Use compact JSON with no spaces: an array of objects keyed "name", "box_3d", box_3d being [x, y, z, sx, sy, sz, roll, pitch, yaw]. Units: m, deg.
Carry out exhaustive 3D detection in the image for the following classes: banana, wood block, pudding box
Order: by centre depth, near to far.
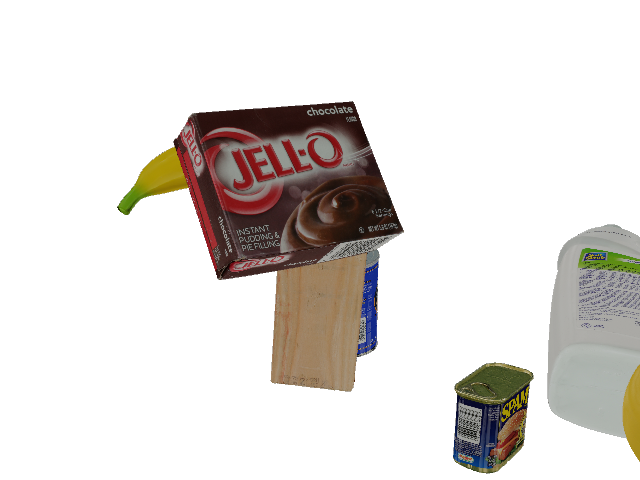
[{"name":"pudding box","box_3d":[-0.018,-0.031,0.616,0.113,0.090,0.039,-8,-19,-34]},{"name":"banana","box_3d":[-0.055,-0.050,0.822,0.198,0.069,0.037,-1,-20,9]},{"name":"wood block","box_3d":[0.001,0.043,1.109,0.090,0.206,0.090,6,26,3]}]

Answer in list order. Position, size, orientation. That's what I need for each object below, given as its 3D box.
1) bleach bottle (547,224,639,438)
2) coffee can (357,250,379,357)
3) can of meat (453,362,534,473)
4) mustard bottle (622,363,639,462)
[{"name":"bleach bottle","box_3d":[0.224,0.050,0.790,0.102,0.068,0.250,12,26,10]},{"name":"coffee can","box_3d":[0.032,0.083,1.520,0.103,0.140,0.103,0,21,0]},{"name":"can of meat","box_3d":[0.180,0.186,1.120,0.058,0.084,0.101,12,18,31]},{"name":"mustard bottle","box_3d":[0.212,0.104,0.559,0.096,0.058,0.191,-2,37,2]}]
